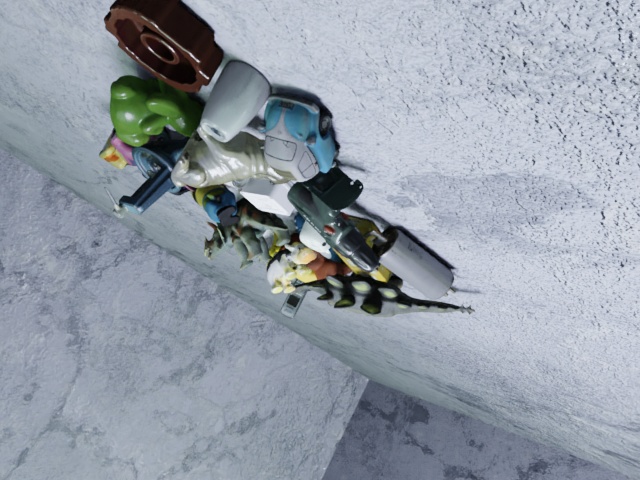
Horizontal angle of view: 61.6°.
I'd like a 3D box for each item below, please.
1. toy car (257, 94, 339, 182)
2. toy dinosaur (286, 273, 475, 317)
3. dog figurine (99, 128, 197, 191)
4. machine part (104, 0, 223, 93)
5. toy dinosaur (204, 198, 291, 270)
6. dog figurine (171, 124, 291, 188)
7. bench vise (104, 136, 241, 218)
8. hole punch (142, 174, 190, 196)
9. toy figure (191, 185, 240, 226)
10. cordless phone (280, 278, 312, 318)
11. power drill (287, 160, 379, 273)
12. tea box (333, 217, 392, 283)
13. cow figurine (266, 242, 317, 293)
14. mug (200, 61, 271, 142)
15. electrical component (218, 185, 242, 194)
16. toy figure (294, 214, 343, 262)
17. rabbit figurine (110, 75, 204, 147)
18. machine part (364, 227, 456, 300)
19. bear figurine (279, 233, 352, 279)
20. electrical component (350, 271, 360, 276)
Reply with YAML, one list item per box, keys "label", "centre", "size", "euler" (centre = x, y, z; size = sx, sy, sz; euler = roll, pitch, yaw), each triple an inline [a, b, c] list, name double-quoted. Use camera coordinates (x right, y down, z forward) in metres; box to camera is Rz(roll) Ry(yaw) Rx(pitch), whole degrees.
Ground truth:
- label: "toy car"
  centre: [-0.039, -0.146, 0.842]
  size: [0.109, 0.103, 0.161]
  euler: [22, 161, 24]
- label: "toy dinosaur"
  centre: [0.129, 0.136, 1.272]
  size: [0.472, 0.105, 0.198]
  euler: [2, 178, 21]
- label: "dog figurine"
  centre: [-0.375, -0.192, 1.237]
  size: [0.219, 0.108, 0.191]
  euler: [33, 149, -24]
- label: "machine part"
  centre: [-0.228, -0.293, 0.793]
  size: [0.179, 0.056, 0.179]
  euler: [26, 165, 8]
- label: "toy dinosaur"
  centre: [-0.176, -0.042, 1.347]
  size: [0.192, 0.131, 0.405]
  euler: [62, 147, 6]
- label: "dog figurine"
  centre: [-0.149, -0.126, 0.953]
  size: [0.190, 0.121, 0.172]
  euler: [31, 130, -19]
- label: "bench vise"
  centre: [-0.302, -0.128, 1.052]
  size: [0.224, 0.240, 0.128]
  euler: [18, 146, 30]
- label: "hole punch"
  centre: [-0.364, -0.179, 1.342]
  size: [0.142, 0.092, 0.116]
  euler: [27, -166, -1]
- label: "toy figure"
  centre: [-0.253, -0.098, 1.294]
  size: [0.089, 0.082, 0.180]
  euler: [-4, -146, -26]
- label: "cordless phone"
  centre: [-0.092, 0.133, 1.624]
  size: [0.147, 0.184, 0.088]
  euler: [25, 168, 13]
- label: "power drill"
  centre: [0.033, -0.050, 0.994]
  size: [0.232, 0.086, 0.207]
  euler: [44, 170, 16]
- label: "tea box"
  centre: [0.093, 0.020, 1.177]
  size: [0.098, 0.068, 0.169]
  euler: [16, 159, 34]
- label: "cow figurine"
  centre: [-0.070, 0.050, 1.289]
  size: [0.068, 0.098, 0.167]
  euler: [0, 143, -41]
- label: "mug"
  centre: [-0.140, -0.204, 0.824]
  size: [0.080, 0.107, 0.110]
  euler: [37, 160, -21]
- label: "electrical component"
  centre: [-0.213, -0.147, 1.225]
  size: [0.102, 0.045, 0.078]
  euler: [19, 162, 32]
- label: "toy figure"
  centre: [-0.001, -0.005, 1.289]
  size: [0.154, 0.058, 0.064]
  euler: [34, 124, -13]
- label: "rabbit figurine"
  centre: [-0.285, -0.247, 0.985]
  size: [0.170, 0.121, 0.159]
  euler: [12, 158, -7]
- label: "machine part"
  centre: [0.189, 0.048, 1.093]
  size: [0.243, 0.079, 0.079]
  euler: [37, 162, -22]
- label: "bear figurine"
  centre: [-0.020, 0.073, 1.428]
  size: [0.196, 0.132, 0.120]
  euler: [39, 134, -13]
- label: "electrical component"
  centre: [0.131, 0.124, 1.467]
  size: [0.075, 0.048, 0.119]
  euler: [18, 161, 33]
